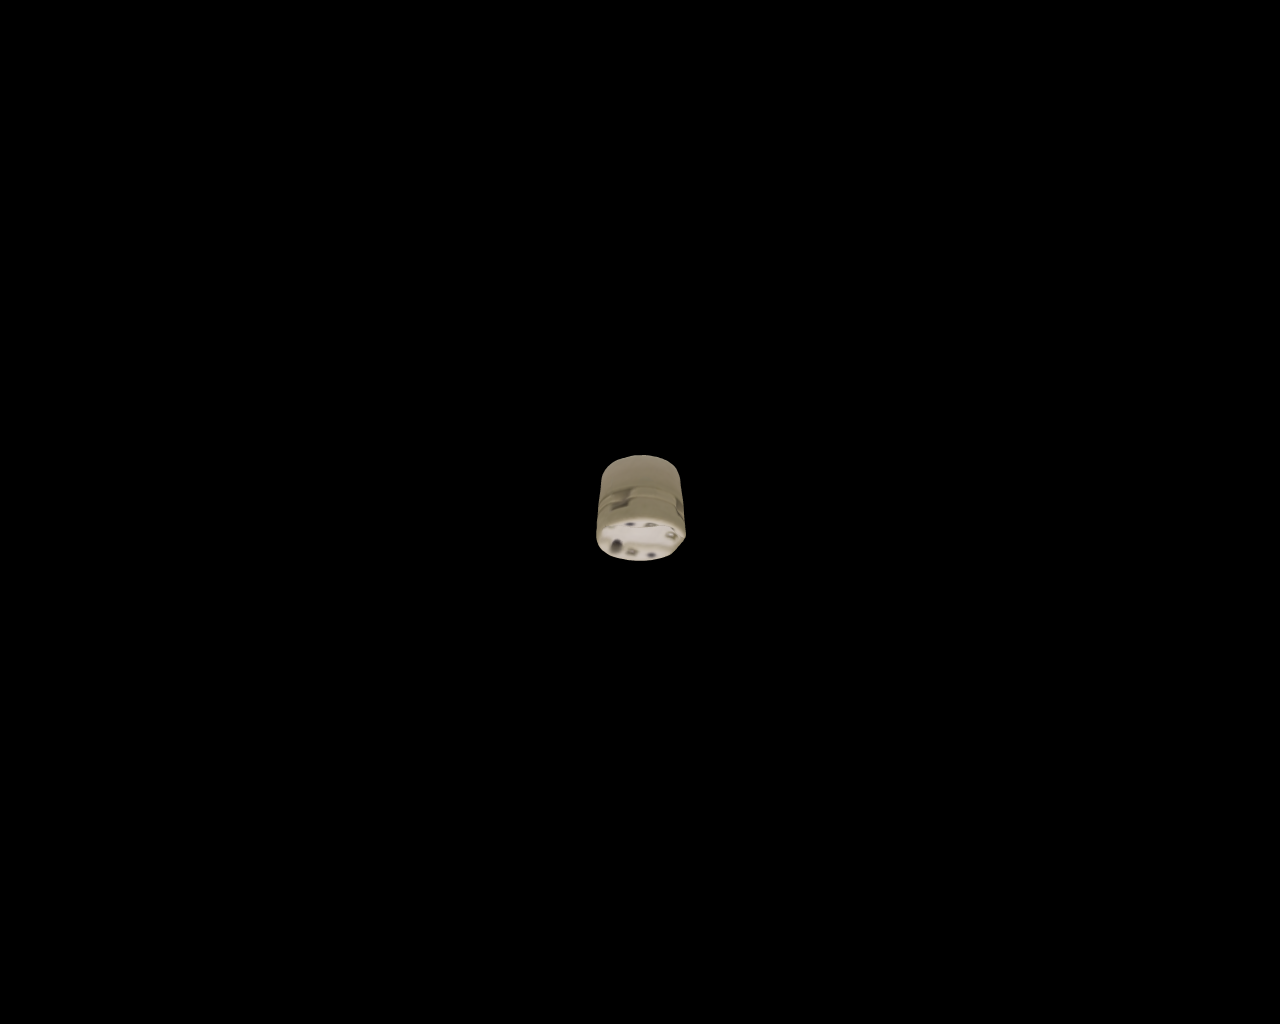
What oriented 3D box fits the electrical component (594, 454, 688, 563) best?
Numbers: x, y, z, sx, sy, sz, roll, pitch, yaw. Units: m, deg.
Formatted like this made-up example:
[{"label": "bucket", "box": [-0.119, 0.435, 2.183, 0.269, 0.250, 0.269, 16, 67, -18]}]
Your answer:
[{"label": "electrical component", "box": [0.001, -0.003, 0.650, 0.055, 0.047, 0.055, 0, -31, 0]}]
